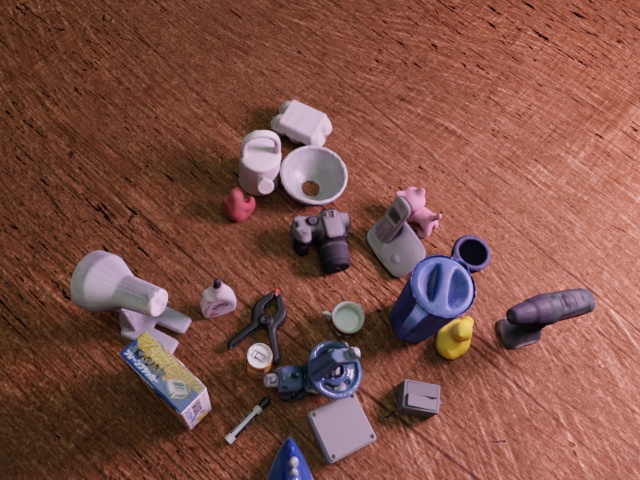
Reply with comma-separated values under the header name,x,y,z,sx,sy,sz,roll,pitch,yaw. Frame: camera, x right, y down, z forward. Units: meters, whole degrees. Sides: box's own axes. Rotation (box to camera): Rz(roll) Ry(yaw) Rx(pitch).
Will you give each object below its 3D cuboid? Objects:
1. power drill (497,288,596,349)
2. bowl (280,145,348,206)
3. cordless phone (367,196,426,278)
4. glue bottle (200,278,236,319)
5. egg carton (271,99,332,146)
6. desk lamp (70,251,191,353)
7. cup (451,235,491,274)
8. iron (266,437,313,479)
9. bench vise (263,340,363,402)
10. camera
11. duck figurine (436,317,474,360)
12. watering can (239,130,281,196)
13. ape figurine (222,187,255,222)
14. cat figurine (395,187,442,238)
name,x,y,z,sx,sy,sz,roll,pitch,yaw
power drill,0.477,0.172,1.264,0.230,0.208,0.075,-14,67,-14
bowl,-0.018,-0.147,1.419,0.167,0.075,0.167,3,64,-7
cordless phone,0.189,-0.010,1.322,0.094,0.185,0.147,-31,72,-20
glue bottle,-0.216,0.117,1.208,0.078,0.173,0.037,-21,69,-17
egg carton,-0.047,-0.298,1.490,0.150,0.069,0.107,24,64,4
desk lamp,-0.376,0.126,1.157,0.203,0.213,0.118,23,63,3
cup,0.337,0.052,1.365,0.118,0.095,0.091,-21,69,-17
iron,-0.053,0.494,1.069,0.119,0.141,0.258,1,64,-7
bench vise,0.001,0.271,1.140,0.208,0.220,0.121,-24,70,-18
camera,0.012,0.005,1.336,0.143,0.101,0.136,-9,66,-12
duck figurine,0.309,0.215,1.287,0.077,0.086,0.105,37,65,10
watering can,-0.138,-0.188,1.354,0.101,0.194,0.172,-27,71,-19
ape figurine,-0.195,-0.091,1.356,0.078,0.092,0.076,20,63,2
cat figurine,0.241,-0.080,1.401,0.127,0.118,0.067,36,65,10
